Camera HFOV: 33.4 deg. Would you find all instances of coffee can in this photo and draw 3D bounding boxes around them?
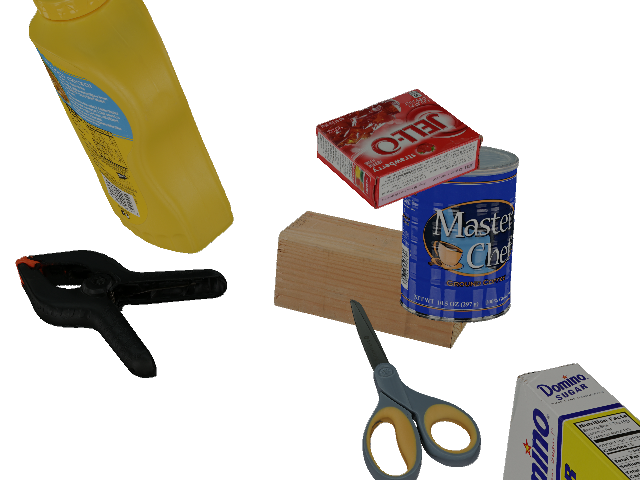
[{"bbox_3d":[0.125,-0.009,0.969,0.103,0.140,0.103,0,16,0],"label":"coffee can"}]

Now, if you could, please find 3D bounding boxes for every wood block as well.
[{"bbox_3d":[0.061,0.041,1.184,0.206,0.091,0.090,13,24,18],"label":"wood block"}]

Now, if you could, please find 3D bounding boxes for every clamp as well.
[{"bbox_3d":[-0.163,0.041,0.858,0.172,0.039,0.120,24,38,25],"label":"clamp"}]

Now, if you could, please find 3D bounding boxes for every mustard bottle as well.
[{"bbox_3d":[-0.111,-0.081,0.583,0.058,0.191,0.096,-40,50,-20],"label":"mustard bottle"}]

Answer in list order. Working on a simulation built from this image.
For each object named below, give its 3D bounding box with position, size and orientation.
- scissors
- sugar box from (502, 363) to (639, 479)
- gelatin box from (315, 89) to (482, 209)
[{"bbox_3d":[0.071,0.111,0.832,0.096,0.016,0.201,-2,38,3],"label":"scissors"},{"bbox_3d":[0.150,0.144,0.513,0.048,0.093,0.176,-9,27,-22],"label":"sugar box"},{"bbox_3d":[0.053,-0.064,0.721,0.089,0.030,0.073,-22,44,-23],"label":"gelatin box"}]
